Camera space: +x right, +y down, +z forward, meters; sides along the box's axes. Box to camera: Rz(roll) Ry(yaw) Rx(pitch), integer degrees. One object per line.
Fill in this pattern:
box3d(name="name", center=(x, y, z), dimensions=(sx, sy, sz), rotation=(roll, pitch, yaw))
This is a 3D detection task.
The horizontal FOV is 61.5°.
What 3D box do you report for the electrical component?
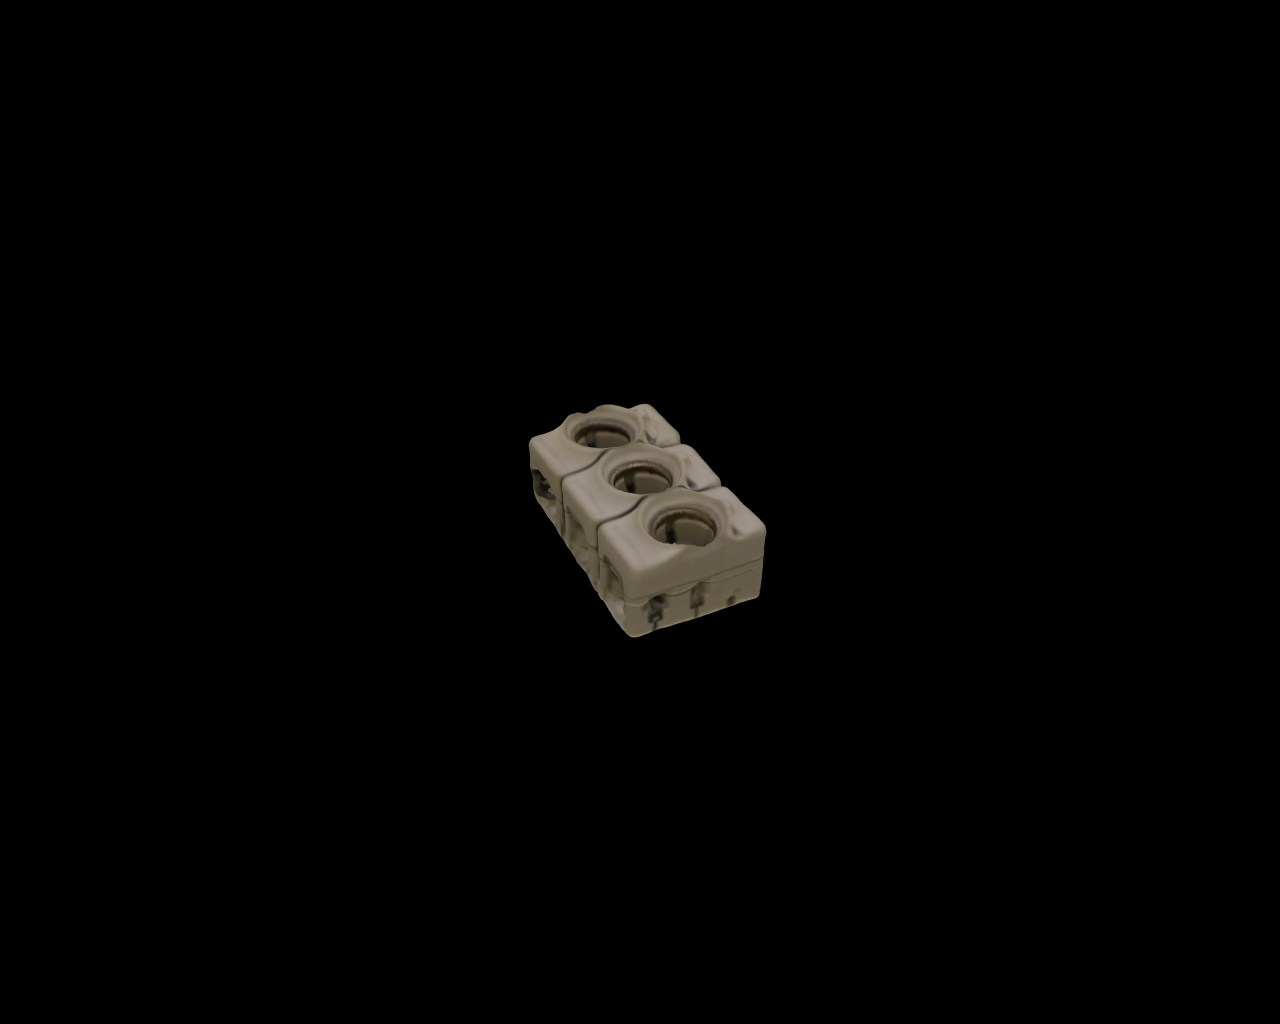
box3d(name="electrical component", center=(0.001, -0.003, 0.650), dimensions=(0.090, 0.061, 0.150), rotation=(-17, 41, -21))
